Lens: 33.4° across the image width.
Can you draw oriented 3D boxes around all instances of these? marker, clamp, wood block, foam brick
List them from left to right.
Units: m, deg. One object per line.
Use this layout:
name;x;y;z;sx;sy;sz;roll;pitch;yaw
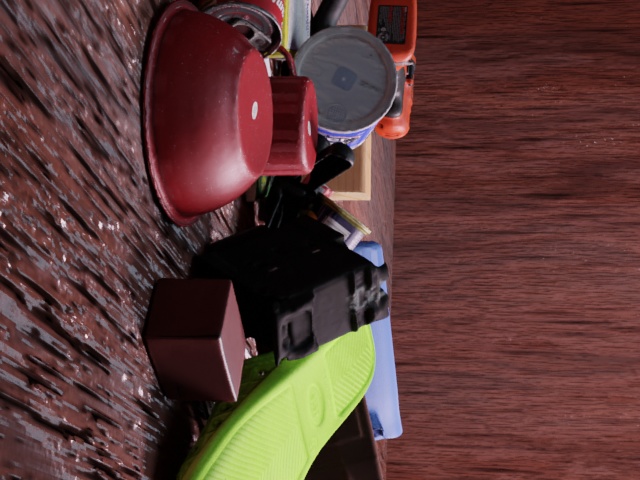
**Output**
foam brick;-0.084;0.069;0.730;0.078;0.053;0.051;83;11;-49
marker;-0.088;0.122;0.825;0.020;0.020;0.121;-82;169;-45
clamp;-0.027;-0.039;0.998;0.165;0.036;0.210;-57;-167;13
clamp;-0.013;-0.229;1.198;0.120;0.039;0.171;3;-107;61
wood block;0.018;-0.156;1.334;0.091;0.090;0.206;29;62;-82

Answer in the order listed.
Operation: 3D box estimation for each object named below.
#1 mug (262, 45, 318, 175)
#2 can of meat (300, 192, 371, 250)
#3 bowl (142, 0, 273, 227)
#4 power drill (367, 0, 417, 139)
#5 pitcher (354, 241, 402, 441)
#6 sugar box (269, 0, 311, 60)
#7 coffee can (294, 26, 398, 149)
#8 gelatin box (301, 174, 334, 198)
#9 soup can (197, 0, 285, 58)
mug;-0.047;-0.106;0.883;0.093;0.081;0.117;-17;107;-82
can of meat;-0.007;0.001;1.029;0.084;0.057;0.102;-52;-162;0
bowl;-0.071;-0.089;0.757;0.162;0.055;0.162;1;90;-77
power drill;0.093;-0.242;1.326;0.187;0.057;0.184;72;20;-70
pitcher;0.023;0.124;1.313;0.144;0.149;0.243;-6;93;-66
sugar box;-0.041;-0.226;1.062;0.176;0.048;0.093;-60;152;-81
coffee can;0.017;-0.147;1.074;0.140;0.102;0.103;137;-46;-84
gelatin box;-0.019;-0.032;1.123;0.073;0.030;0.089;-52;177;3
soup can;-0.060;-0.201;0.837;0.068;0.068;0.102;76;15;-60
